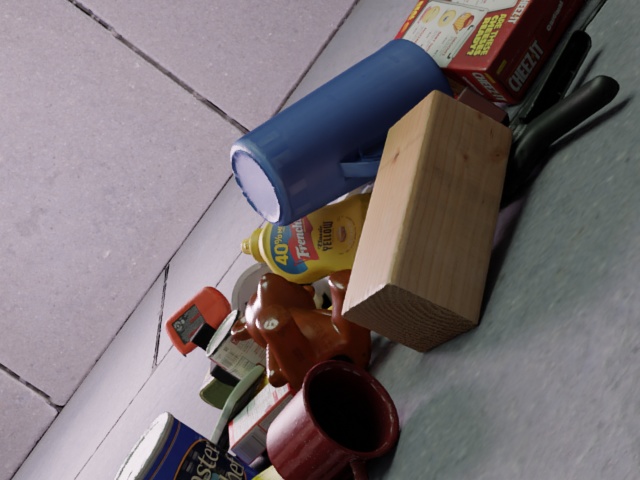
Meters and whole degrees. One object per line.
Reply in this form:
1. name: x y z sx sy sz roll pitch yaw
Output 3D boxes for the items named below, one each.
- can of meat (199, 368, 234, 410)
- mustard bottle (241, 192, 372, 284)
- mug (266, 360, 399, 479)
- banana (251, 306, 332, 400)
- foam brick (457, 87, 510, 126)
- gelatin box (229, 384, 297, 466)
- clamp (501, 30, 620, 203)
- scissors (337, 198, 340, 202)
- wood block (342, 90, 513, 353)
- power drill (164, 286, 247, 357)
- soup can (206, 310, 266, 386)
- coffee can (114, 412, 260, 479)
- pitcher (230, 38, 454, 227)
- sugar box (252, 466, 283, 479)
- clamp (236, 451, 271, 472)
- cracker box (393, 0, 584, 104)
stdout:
1. can of meat: -0.111 0.169 1.420 0.102 0.057 0.084 -44 17 41
2. mustard bottle: -0.008 0.001 1.225 0.192 0.058 0.096 -5 80 32
3. mug: 0.011 0.172 0.896 0.082 0.093 0.117 -51 47 38
4. banana: -0.014 0.130 1.190 0.198 0.037 0.069 -49 9 8
5. foam brick: 0.159 -0.112 1.094 0.051 0.053 0.078 -54 -16 -2
6. gelatin box: -0.053 0.181 1.096 0.089 0.030 0.073 -45 12 3
7. clamp: 0.198 -0.096 0.996 0.210 0.036 0.164 -53 11 17
8. scissors: 0.052 -0.039 1.385 0.096 0.016 0.202 -36 -15 -11
9. wood block: 0.098 -0.017 0.955 0.091 0.090 0.206 -39 31 55
10. power drill: -0.112 0.091 1.474 0.185 0.057 0.187 -43 -16 24
11. soup can: -0.075 0.137 1.256 0.068 0.102 0.068 -52 12 15
12. coffee can: -0.118 0.246 1.025 0.103 0.140 0.103 -51 12 15
13. pitcher: 0.031 -0.113 1.182 0.242 0.145 0.149 -33 -6 -23
14. sugar box: -0.045 0.267 0.912 0.093 0.048 0.176 -42 15 38
15. clamp: -0.078 0.246 1.121 0.171 0.039 0.120 -52 7 2
16. cracker box: 0.186 -0.245 1.246 0.164 0.072 0.214 -57 32 -9
